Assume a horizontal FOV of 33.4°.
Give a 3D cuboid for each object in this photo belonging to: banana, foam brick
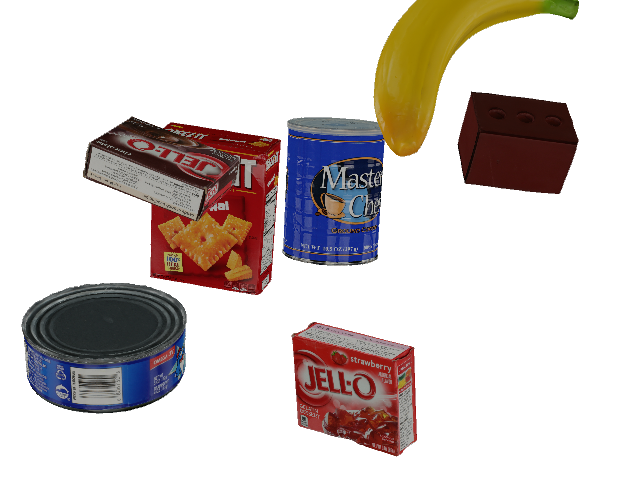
[{"bbox_3d":[0.078,-0.117,0.615,0.070,0.037,0.197,31,51,23],"label":"banana"},{"bbox_3d":[0.149,-0.074,0.813,0.078,0.051,0.053,6,40,-6],"label":"foam brick"}]

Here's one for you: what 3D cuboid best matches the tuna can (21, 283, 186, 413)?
[{"bbox_3d":[-0.114,0.056,0.570,0.086,0.034,0.086,2,24,-1],"label":"tuna can"}]

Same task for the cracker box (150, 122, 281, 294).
[{"bbox_3d":[-0.147,-0.042,1.471,0.164,0.214,0.072,10,24,11],"label":"cracker box"}]

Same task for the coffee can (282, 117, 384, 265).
[{"bbox_3d":[0.014,-0.054,1.117,0.103,0.140,0.103,3,12,-1],"label":"coffee can"}]

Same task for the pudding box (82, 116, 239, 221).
[{"bbox_3d":[-0.139,-0.064,0.940,0.113,0.039,0.090,19,24,7],"label":"pudding box"}]

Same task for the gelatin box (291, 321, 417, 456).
[{"bbox_3d":[0.023,0.103,0.747,0.089,0.073,0.030,11,24,35],"label":"gelatin box"}]
